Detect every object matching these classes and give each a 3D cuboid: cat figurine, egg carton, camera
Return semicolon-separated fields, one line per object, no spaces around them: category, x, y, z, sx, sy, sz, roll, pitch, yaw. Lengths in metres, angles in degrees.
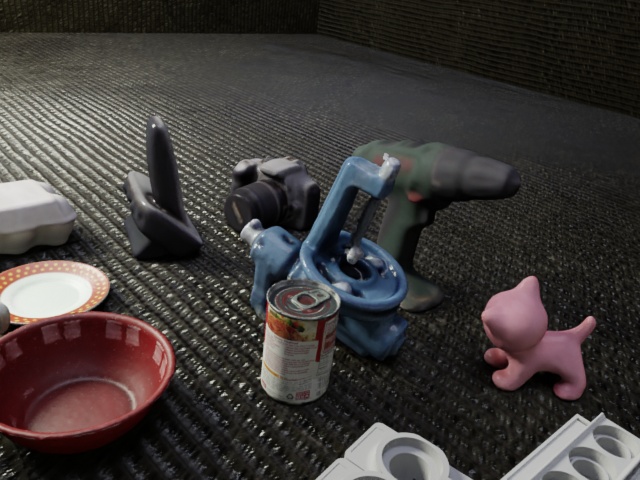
cat figurine;0.220;0.096;0.591;0.128;0.118;0.067;7;26;-1
egg carton;-0.399;-0.027;0.733;0.151;0.069;0.107;-18;36;-41
camera;-0.089;-0.072;0.866;0.142;0.101;0.137;23;31;29

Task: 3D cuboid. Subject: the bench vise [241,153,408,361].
bench vise;0.003;0.007;0.598;0.207;0.220;0.121;12;27;9

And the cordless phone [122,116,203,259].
cordless phone;-0.211;-0.081;0.759;0.094;0.185;0.147;-8;30;-28

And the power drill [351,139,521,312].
power drill;0.123;-0.024;0.704;0.076;0.208;0.228;-17;35;-39
